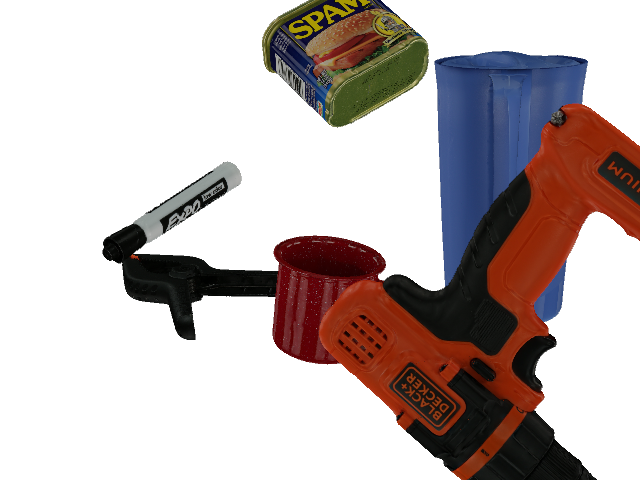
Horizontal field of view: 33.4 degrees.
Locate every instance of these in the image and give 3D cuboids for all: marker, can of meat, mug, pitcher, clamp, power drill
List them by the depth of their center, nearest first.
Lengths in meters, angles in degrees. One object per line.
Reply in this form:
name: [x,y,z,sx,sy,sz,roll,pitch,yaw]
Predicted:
power drill: [0.117,0.042,0.532,0.184,0.188,0.057,40,13,5]
marker: [-0.098,-0.019,0.712,0.020,0.020,0.120,0,28,43]
can of meat: [0.020,-0.143,0.820,0.102,0.084,0.057,-32,-30,-19]
mug: [0.015,0.052,0.885,0.117,0.081,0.093,12,21,13]
pitcher: [0.167,-0.046,0.962,0.149,0.243,0.145,-11,18,-34]
clamp: [-0.140,0.049,1.085,0.210,0.036,0.164,11,21,35]
